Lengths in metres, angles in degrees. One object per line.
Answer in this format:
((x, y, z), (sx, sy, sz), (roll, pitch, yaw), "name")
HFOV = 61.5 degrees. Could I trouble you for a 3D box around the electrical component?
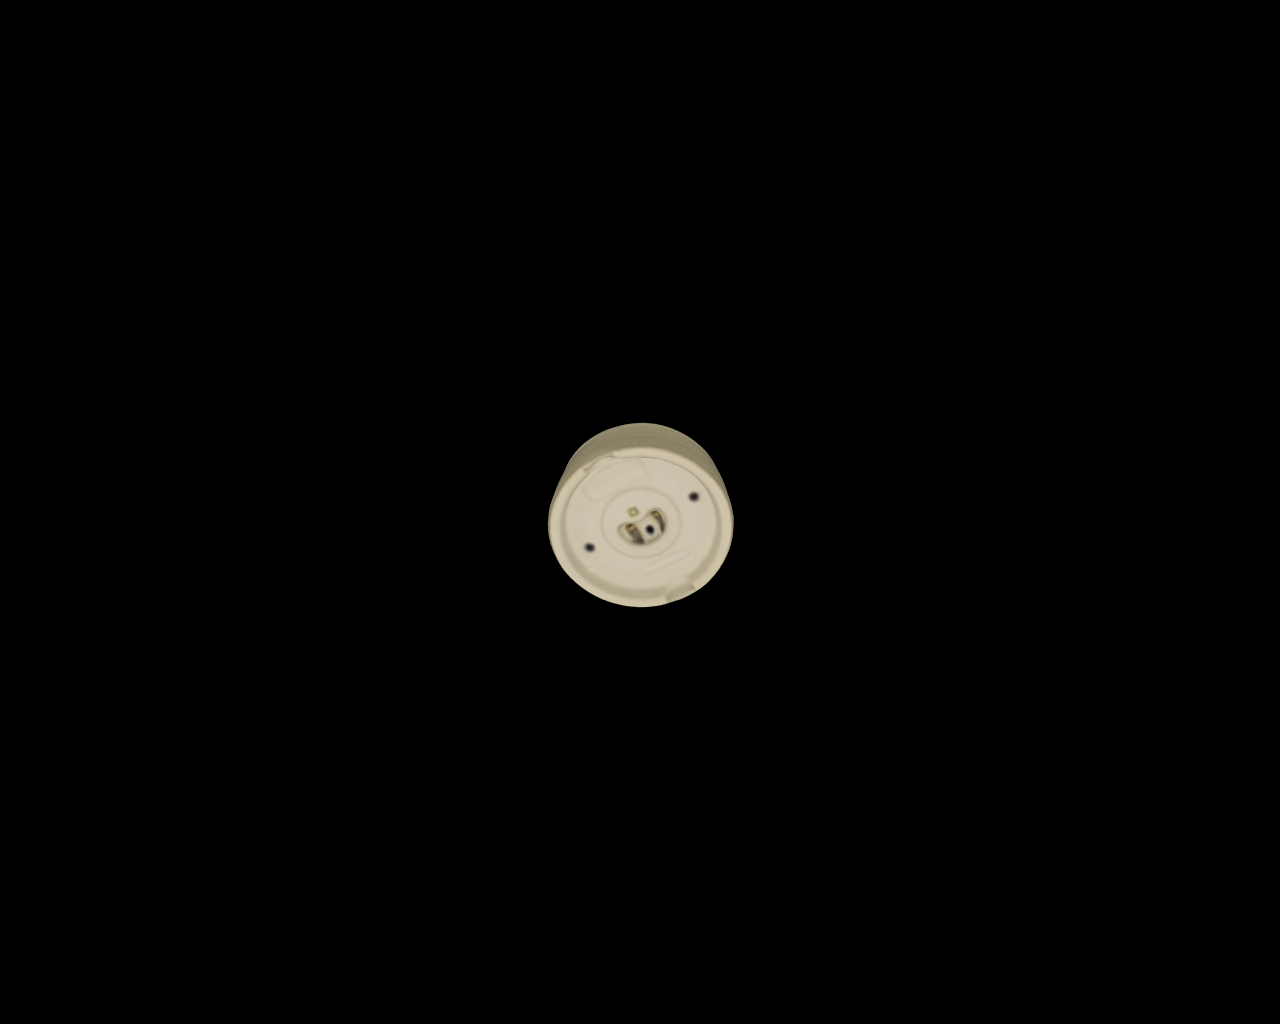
((0.001, -0.003, 0.650), (0.108, 0.108, 0.060), (0, 27, 0), "electrical component")
